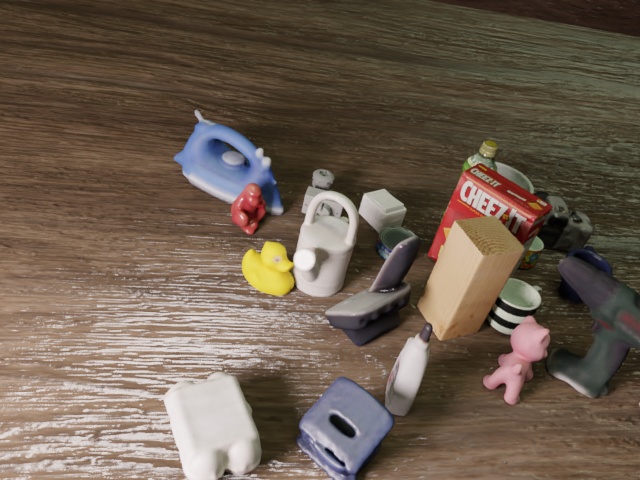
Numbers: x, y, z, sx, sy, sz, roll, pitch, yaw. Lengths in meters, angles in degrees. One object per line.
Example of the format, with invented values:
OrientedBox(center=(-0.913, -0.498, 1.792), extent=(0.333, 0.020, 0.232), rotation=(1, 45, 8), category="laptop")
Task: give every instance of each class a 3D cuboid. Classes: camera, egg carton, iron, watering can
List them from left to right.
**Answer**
OrientedBox(center=(-0.142, 0.248, 0.761), extent=(0.107, 0.069, 0.150), rotation=(-9, 44, -27), category="egg carton")
OrientedBox(center=(-0.173, -0.164, 1.191), extent=(0.257, 0.141, 0.119), rotation=(28, 41, 16), category="iron")
OrientedBox(center=(0.011, 0.005, 1.003), extent=(0.101, 0.194, 0.173), rotation=(12, 39, -2), category="watering can")
OrientedBox(center=(0.538, -0.056, 1.317), extent=(0.143, 0.101, 0.137), rotation=(11, 39, -4), category="camera")

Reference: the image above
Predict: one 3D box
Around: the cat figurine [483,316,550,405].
OrientedBox(center=(0.336, 0.188, 0.945), extent=(0.067, 0.118, 0.128), rotation=(31, 42, 20), category="cat figurine")

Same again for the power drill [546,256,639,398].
OrientedBox(center=(0.466, 0.157, 0.952), extent=(0.229, 0.208, 0.076), rotation=(30, 41, 19), category="power drill")

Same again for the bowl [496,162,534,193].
OrientedBox(center=(0.419, -0.118, 1.375), extent=(0.167, 0.075, 0.167), rotation=(9, 39, -7), category="bowl")

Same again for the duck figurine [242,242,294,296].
OrientedBox(center=(-0.089, 0.039, 1.016), extent=(0.104, 0.086, 0.078), rotation=(31, 42, 19), category="duck figurine")

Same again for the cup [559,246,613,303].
OrientedBox(center=(0.529, 0.071, 1.165), extent=(0.091, 0.095, 0.118), rotation=(22, 39, 10), category="cup")

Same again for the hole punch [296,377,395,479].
OrientedBox(center=(0.035, 0.261, 0.783), extent=(0.108, 0.091, 0.101), rotation=(35, 43, 23), category="hole punch")

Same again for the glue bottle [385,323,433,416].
OrientedBox(center=(0.136, 0.182, 0.846), extent=(0.037, 0.173, 0.078), rotation=(14, 39, -1), category="glue bottle")

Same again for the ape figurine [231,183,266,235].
OrientedBox(center=(-0.138, -0.070, 1.128), extent=(0.078, 0.092, 0.076), rotation=(-19, 49, -35), category="ape figurine")

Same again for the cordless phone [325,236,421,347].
OrientedBox(center=(0.094, 0.074, 0.953), extent=(0.148, 0.185, 0.094), rotation=(-26, 53, -39), category="cordless phone")
